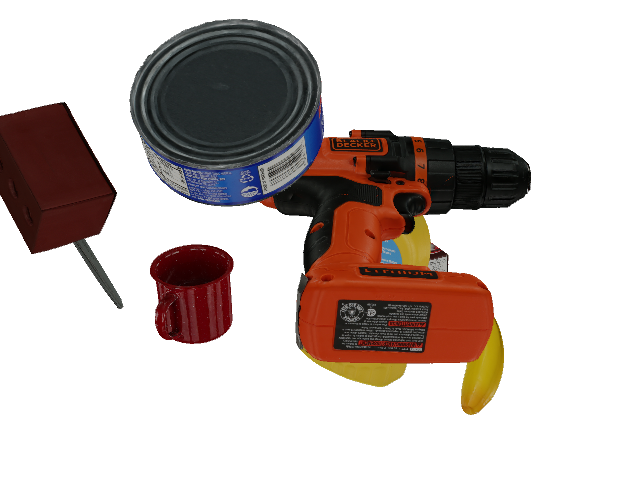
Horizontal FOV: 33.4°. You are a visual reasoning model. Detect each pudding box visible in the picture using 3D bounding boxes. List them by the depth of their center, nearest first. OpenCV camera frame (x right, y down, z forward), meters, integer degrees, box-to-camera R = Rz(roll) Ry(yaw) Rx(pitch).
[{"bbox_3d":[0.114,0.030,1.532,0.113,0.039,0.090,-14,25,-20],"label":"pudding box"}]

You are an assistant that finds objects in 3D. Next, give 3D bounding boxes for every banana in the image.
[{"bbox_3d":[0.157,0.107,1.119,0.069,0.037,0.198,-25,33,4],"label":"banana"}]

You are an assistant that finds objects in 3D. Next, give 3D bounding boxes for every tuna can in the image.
[{"bbox_3d":[-0.041,-0.058,0.485,0.086,0.086,0.034,0,-33,5],"label":"tuna can"}]

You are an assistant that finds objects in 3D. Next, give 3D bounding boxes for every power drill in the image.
[{"bbox_3d":[0.051,-0.004,0.647,0.184,0.057,0.187,0,33,-3],"label":"power drill"}]

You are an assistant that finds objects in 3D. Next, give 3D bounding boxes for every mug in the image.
[{"bbox_3d":[-0.147,0.068,1.194,0.093,0.081,0.117,12,33,21],"label":"mug"}]

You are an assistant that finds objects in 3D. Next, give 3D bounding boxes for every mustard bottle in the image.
[{"bbox_3d":[0.040,0.017,0.875,0.096,0.192,0.058,23,23,31],"label":"mustard bottle"}]

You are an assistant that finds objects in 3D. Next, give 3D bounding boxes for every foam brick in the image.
[{"bbox_3d":[-0.176,-0.040,0.690,0.051,0.078,0.053,-20,-22,-34],"label":"foam brick"}]

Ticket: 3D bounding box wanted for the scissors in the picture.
[{"bbox_3d":[-0.250,-0.030,1.069,0.016,0.201,0.096,-26,27,22],"label":"scissors"}]
